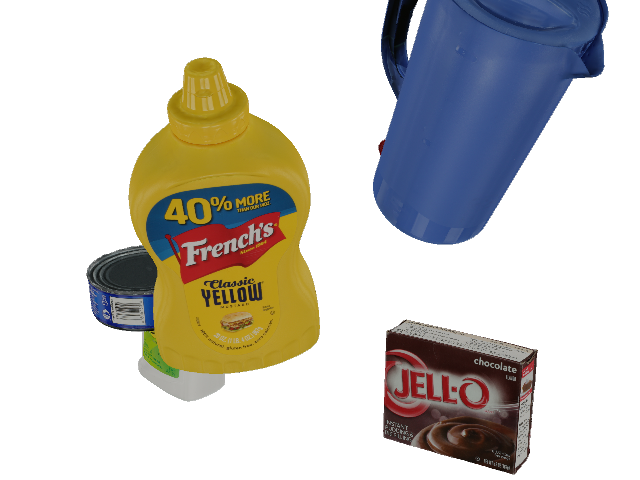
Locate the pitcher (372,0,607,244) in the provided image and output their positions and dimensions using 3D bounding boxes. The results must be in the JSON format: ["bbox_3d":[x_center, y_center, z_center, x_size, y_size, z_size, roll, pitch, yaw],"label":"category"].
[{"bbox_3d":[0.116,-0.118,0.868,0.145,0.149,0.243,10,-43,-9],"label":"pitcher"}]

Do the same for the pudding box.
[{"bbox_3d":[0.104,0.116,0.805,0.114,0.090,0.039,10,20,28],"label":"pudding box"}]

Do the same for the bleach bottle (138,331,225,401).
[{"bbox_3d":[-0.146,0.037,1.108,0.067,0.251,0.103,-21,33,-40],"label":"bleach bottle"}]

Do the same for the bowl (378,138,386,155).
[{"bbox_3d":[0.144,-0.074,1.271,0.162,0.055,0.162,8,24,-4],"label":"bowl"}]

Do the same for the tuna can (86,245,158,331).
[{"bbox_3d":[-0.130,0.035,0.798,0.086,0.034,0.086,-2,23,0],"label":"tuna can"}]

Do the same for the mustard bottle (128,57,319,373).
[{"bbox_3d":[-0.052,-0.012,0.578,0.096,0.192,0.058,-6,40,-3],"label":"mustard bottle"}]
